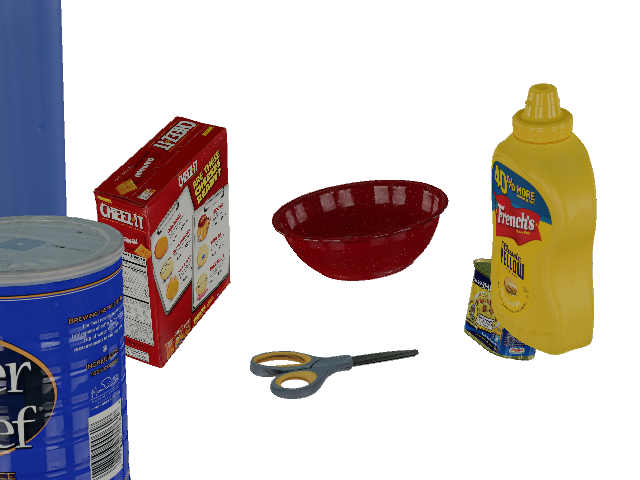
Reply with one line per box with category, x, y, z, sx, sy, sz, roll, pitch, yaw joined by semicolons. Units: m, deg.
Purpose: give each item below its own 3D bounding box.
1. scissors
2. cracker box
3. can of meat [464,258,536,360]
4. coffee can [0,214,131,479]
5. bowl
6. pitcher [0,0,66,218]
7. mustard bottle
scissors;0.022;0.149;1.207;0.201;0.016;0.096;1;24;-8
cracker box;-0.163;0.001;1.136;0.072;0.214;0.164;16;39;18
can of meat;0.203;0.075;1.172;0.057;0.084;0.102;3;16;-21
coffee can;-0.151;0.067;0.551;0.103;0.140;0.103;1;16;0
bowl;0.039;-0.006;0.976;0.162;0.055;0.162;-8;20;3
pitcher;-0.231;-0.088;0.670;0.149;0.243;0.145;-4;27;-11
mustard bottle;0.159;-0.020;0.769;0.058;0.192;0.096;-14;29;-16
